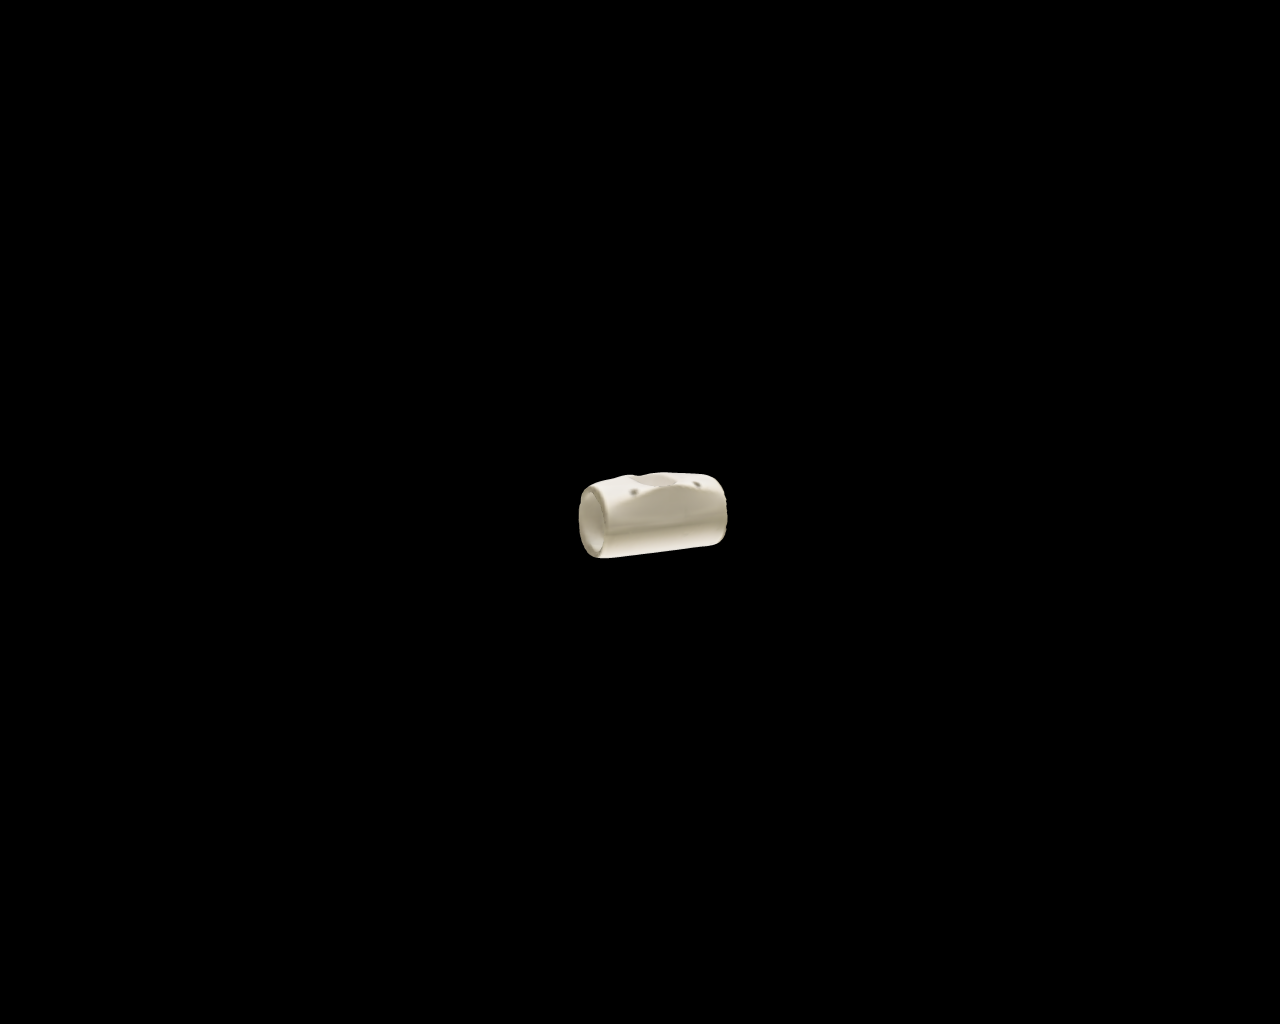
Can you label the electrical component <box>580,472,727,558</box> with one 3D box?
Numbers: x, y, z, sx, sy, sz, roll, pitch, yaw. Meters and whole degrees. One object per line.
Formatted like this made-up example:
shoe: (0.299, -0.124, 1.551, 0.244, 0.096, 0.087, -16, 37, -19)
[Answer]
electrical component: (0.001, -0.003, 0.650, 0.077, 0.043, 0.079, -6, 16, -22)
